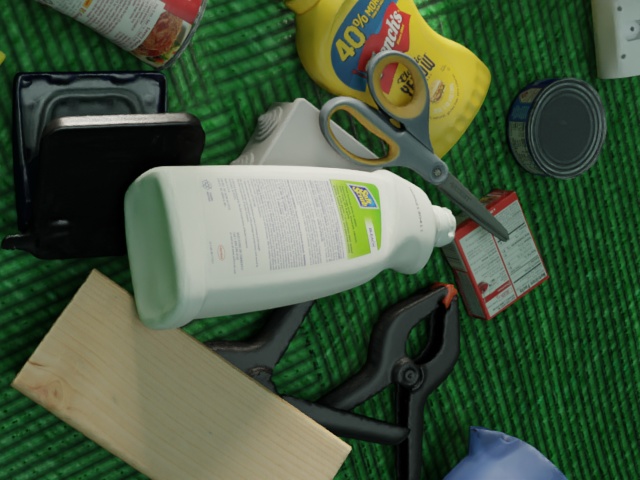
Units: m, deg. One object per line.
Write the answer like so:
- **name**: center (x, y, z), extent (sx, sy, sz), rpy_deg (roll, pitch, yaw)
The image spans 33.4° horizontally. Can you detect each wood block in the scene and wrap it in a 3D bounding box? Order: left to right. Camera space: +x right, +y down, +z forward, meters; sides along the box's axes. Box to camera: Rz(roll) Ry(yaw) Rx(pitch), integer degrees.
- **wood block**: center (-0.095, 0.116, 0.719), extent (0.206, 0.090, 0.090), rpy_deg (36, 79, -9)

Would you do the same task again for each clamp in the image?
- **clamp**: center (-0.045, 0.100, 0.800), extent (0.209, 0.036, 0.164), rpy_deg (-14, 90, -17)
- **clamp**: center (0.070, 0.118, 0.871), extent (0.120, 0.039, 0.171), rpy_deg (42, 81, -27)

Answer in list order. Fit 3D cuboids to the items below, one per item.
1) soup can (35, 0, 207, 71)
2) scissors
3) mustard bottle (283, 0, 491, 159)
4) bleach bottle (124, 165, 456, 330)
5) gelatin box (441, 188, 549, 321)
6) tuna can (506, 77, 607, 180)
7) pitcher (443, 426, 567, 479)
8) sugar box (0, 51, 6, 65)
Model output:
- **soup can**: center (-0.134, -0.165, 0.702), extent (0.102, 0.069, 0.068), rpy_deg (27, 85, -28)
- **scissors**: center (0.089, -0.072, 0.805), extent (0.201, 0.016, 0.096), rpy_deg (21, 96, -30)
- **mustard bottle**: center (0.039, -0.146, 0.804), extent (0.191, 0.058, 0.096), rpy_deg (38, 85, -27)
- **bleach bottle**: center (-0.005, 0.001, 0.725), extent (0.250, 0.068, 0.102), rpy_deg (-2, 77, -37)
- **gelatin box**: center (0.145, 0.013, 0.901), extent (0.073, 0.030, 0.089), rpy_deg (-33, 111, -22)
- **tuna can**: center (0.202, -0.096, 0.912), extent (0.086, 0.034, 0.086), rpy_deg (-4, 100, -28)
- **pitcher**: center (0.111, 0.286, 0.867), extent (0.242, 0.149, 0.145), rpy_deg (-40, 145, -14)
- **sugar box**: center (-0.283, -0.070, 0.650), extent (0.093, 0.048, 0.176), rpy_deg (37, 79, -27)
